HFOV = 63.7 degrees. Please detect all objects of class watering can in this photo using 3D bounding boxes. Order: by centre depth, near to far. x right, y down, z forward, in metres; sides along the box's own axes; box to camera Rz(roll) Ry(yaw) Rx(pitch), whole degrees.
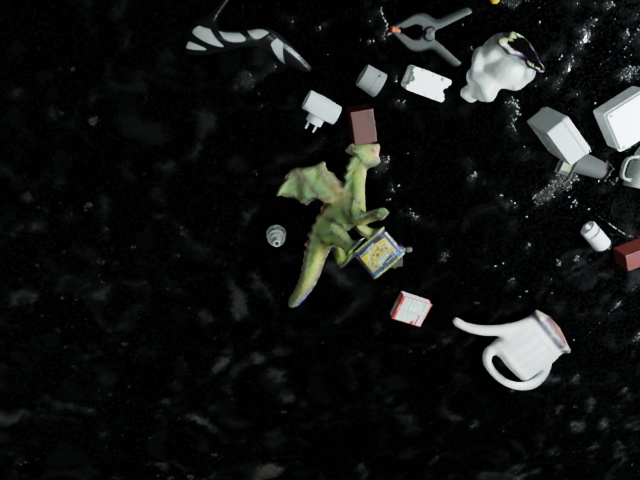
[{"bbox_3d":[0.528,0.273,1.389,0.223,0.106,0.344,-40,111,10],"label":"watering can"}]

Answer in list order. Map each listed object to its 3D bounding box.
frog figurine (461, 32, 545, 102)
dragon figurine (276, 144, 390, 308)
[{"bbox_3d":[0.385,-0.365,1.120,0.137,0.125,0.156,15,148,-21],"label":"frog figurine"},{"bbox_3d":[0.004,-0.060,1.186,0.409,0.122,0.244,-43,82,5],"label":"dragon figurine"}]
